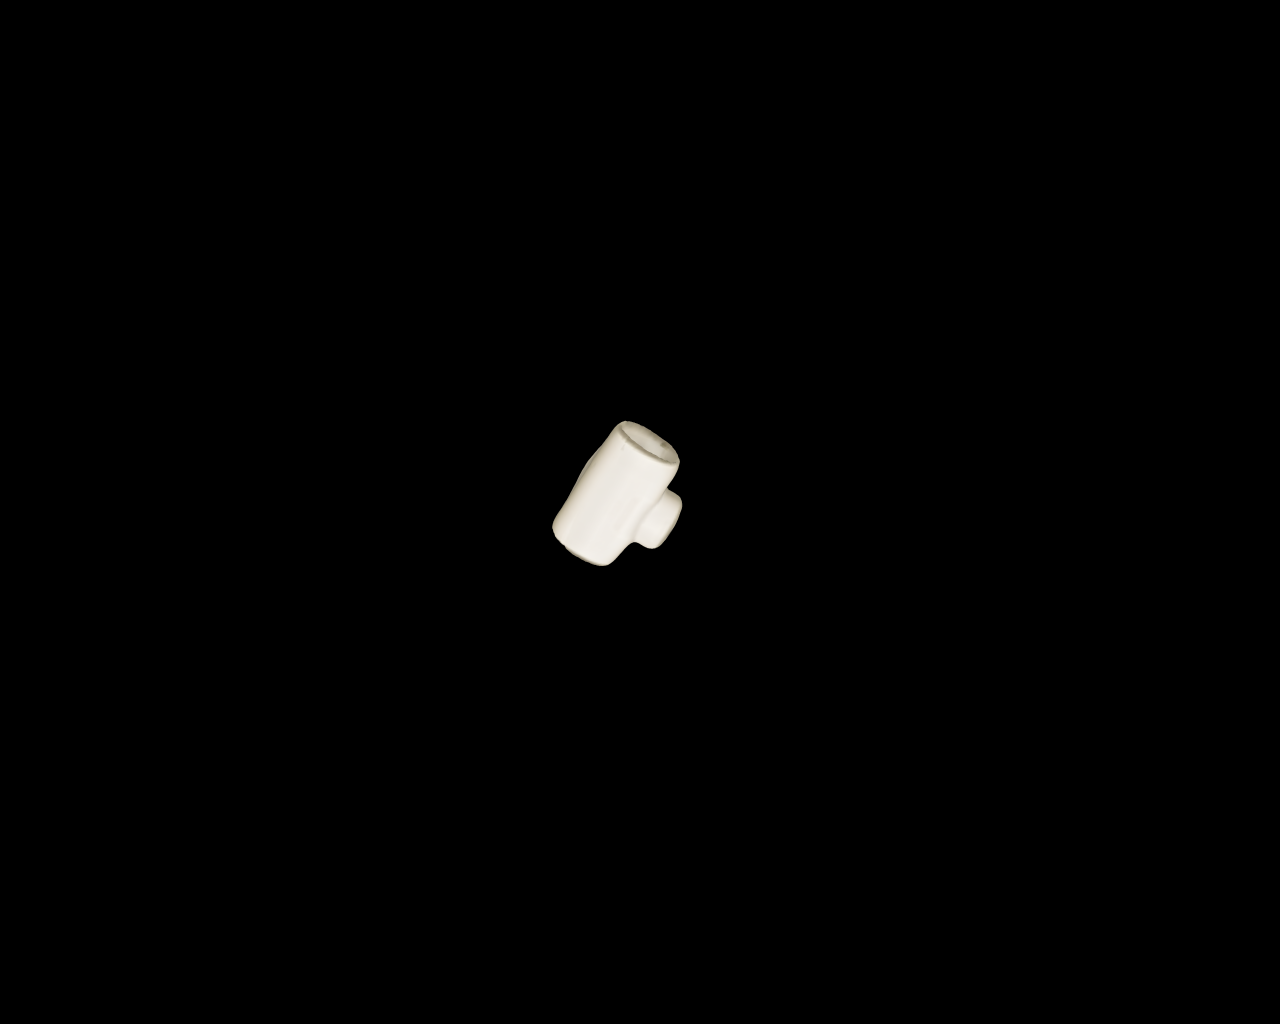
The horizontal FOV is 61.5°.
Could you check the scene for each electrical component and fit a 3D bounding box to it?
[{"bbox_3d":[0.001,-0.003,0.650,0.079,0.077,0.043,30,20,-12],"label":"electrical component"}]
